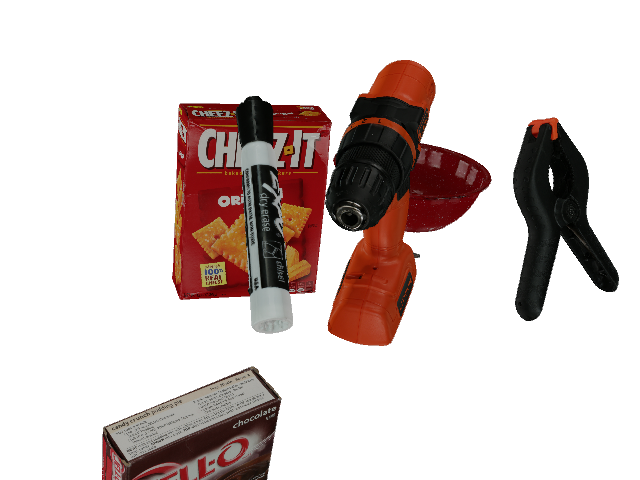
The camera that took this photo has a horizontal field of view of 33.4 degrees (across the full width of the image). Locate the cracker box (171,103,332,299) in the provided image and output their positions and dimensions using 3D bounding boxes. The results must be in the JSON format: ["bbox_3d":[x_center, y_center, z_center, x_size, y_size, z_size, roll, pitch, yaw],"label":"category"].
[{"bbox_3d":[-0.080,-0.043,1.207,0.164,0.214,0.072,-1,23,-17],"label":"cracker box"}]

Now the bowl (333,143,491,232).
[{"bbox_3d":[0.091,-0.051,1.095,0.162,0.055,0.162,5,24,-2],"label":"bowl"}]

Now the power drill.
[{"bbox_3d":[0.041,-0.015,0.778,0.057,0.188,0.184,14,40,12],"label":"power drill"}]

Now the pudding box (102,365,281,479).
[{"bbox_3d":[-0.084,0.139,0.686,0.113,0.090,0.039,-21,50,-32],"label":"pudding box"}]

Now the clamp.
[{"bbox_3d":[0.197,-0.016,0.919,0.120,0.171,0.039,-26,11,-39],"label":"clamp"}]

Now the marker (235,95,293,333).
[{"bbox_3d":[-0.027,-0.015,0.503,0.020,0.121,0.020,-5,-26,-3],"label":"marker"}]
